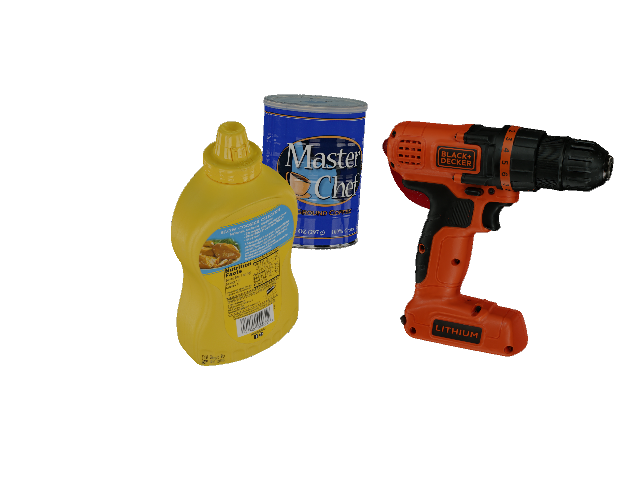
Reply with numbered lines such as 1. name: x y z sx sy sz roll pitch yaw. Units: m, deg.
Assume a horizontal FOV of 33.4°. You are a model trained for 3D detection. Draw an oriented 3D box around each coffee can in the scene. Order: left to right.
1. coffee can: -0.009 -0.071 1.068 0.103 0.140 0.103 3 13 -1

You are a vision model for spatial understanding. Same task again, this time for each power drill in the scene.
1. power drill: 0.141 -0.003 0.883 0.185 0.188 0.057 9 15 26

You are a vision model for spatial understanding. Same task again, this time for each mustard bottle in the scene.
1. mustard bottle: -0.062 -0.001 0.776 0.096 0.192 0.058 -22 44 -26

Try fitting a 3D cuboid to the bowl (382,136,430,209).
1. bowl: 0.147 -0.074 1.247 0.162 0.055 0.162 8 24 -4
